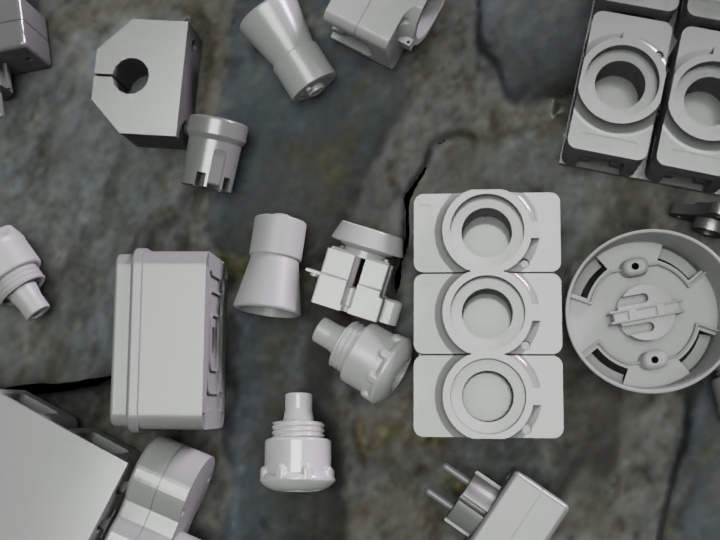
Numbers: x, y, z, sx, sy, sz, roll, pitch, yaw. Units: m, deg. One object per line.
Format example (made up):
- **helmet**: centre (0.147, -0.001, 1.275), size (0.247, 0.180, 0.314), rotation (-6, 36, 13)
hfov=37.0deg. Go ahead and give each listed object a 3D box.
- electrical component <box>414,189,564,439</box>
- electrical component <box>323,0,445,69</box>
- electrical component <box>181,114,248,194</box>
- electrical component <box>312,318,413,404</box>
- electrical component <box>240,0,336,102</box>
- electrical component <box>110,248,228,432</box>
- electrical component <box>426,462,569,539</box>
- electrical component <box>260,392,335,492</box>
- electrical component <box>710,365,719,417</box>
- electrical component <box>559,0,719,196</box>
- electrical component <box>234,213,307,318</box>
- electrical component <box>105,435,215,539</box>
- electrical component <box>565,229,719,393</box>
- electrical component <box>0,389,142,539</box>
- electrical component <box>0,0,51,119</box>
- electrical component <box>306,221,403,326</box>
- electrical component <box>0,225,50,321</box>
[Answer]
- **electrical component**: centre (0.080, 0.029, 0.676), size (0.089, 0.061, 0.150), rotation (0, 83, 6)
- **electrical component**: centre (0.024, -0.186, 0.715), size (0.056, 0.050, 0.089), rotation (28, 87, 9)
- **electrical component**: centre (-0.099, -0.077, 0.720), size (0.040, 0.040, 0.046), rotation (11, 89, 7)
- **electrical component**: centre (-0.001, 0.053, 0.691), size (0.062, 0.048, 0.048), rotation (29, 87, 15)
- **electrical component**: centre (-0.046, -0.146, 0.723), size (0.044, 0.044, 0.065), rotation (-32, 85, 1)
- **electrical component**: centre (-0.120, 0.046, 0.686), size (0.057, 0.078, 0.113), rotation (0, 83, 3)
- **electrical component**: centre (0.078, 0.150, 0.668), size (0.077, 0.047, 0.065), rotation (34, 87, 8)
- **electrical component**: centre (-0.040, 0.110, 0.688), size (0.048, 0.048, 0.062), rotation (-1, 76, 6)
- **electrical component**: centre (0.235, 0.066, 0.670), size (0.035, 0.035, 0.061), rotation (-12, 79, 4)
- **electrical component**: centre (0.201, -0.153, 0.688), size (0.105, 0.060, 0.186), rotation (12, 84, 7)
- **electrical component**: centre (-0.056, -0.004, 0.706), size (0.044, 0.044, 0.065), rotation (7, 79, 7)
- **electrical component**: centre (-0.121, 0.182, 0.682), size (0.074, 0.052, 0.138), rotation (21, 85, 8)
- **electrical component**: centre (0.177, 0.027, 0.665), size (0.099, 0.064, 0.099), rotation (-1, 83, 5)
- **electrical component**: centre (-0.228, 0.181, 0.689), size (0.105, 0.060, 0.186), rotation (26, 86, 8)
- **electrical component**: centre (-0.260, -0.139, 0.740), size (0.083, 0.047, 0.075), rotation (-10, 82, 4)
- **electrical component**: centre (0.000, 0.000, 0.697), size (0.066, 0.048, 0.055), rotation (17, 92, 8)
- **electrical component**: centre (-0.233, 0.005, 0.721), size (0.043, 0.043, 0.062), rotation (-38, 82, 0)
